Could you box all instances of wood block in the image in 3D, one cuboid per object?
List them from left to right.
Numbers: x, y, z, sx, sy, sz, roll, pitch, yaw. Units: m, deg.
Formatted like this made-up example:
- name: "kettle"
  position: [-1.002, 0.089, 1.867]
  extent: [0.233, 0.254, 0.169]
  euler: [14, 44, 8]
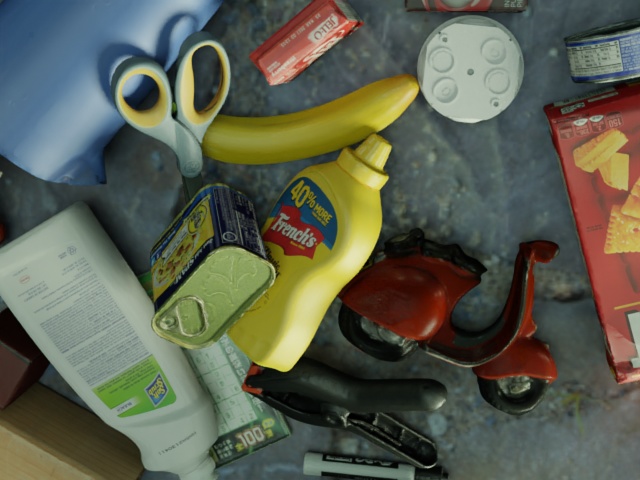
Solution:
- name: "wood block"
  position: [-0.257, 0.178, 0.895]
  extent: [0.206, 0.090, 0.091]
  euler: [30, 106, 0]

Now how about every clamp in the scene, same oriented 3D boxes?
- name: "clamp"
  position: [0.023, 0.125, 0.847]
  extent: [0.171, 0.039, 0.120]
  euler: [17, 139, 4]

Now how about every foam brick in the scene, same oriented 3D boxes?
- name: "foam brick"
  position: [-0.256, 0.094, 0.883]
  extent: [0.053, 0.078, 0.051]
  euler: [33, 106, 1]

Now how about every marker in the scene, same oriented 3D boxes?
- name: "marker"
  position: [0.047, 0.193, 0.892]
  extent: [0.121, 0.020, 0.020]
  euler: [5, 103, 7]

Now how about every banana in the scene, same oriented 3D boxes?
- name: "banana"
  position: [-0.020, -0.088, 0.818]
  extent: [0.198, 0.069, 0.037]
  euler: [-6, 62, 9]

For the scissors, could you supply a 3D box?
- name: "scissors"
  position: [-0.115, -0.063, 0.800]
  extent: [0.096, 0.016, 0.202]
  euler: [-4, 129, -26]

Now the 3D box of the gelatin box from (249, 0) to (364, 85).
- name: "gelatin box"
  position: [-0.008, -0.148, 0.788]
  extent: [0.073, 0.089, 0.030]
  euler: [-37, 93, 13]

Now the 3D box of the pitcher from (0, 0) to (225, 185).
- name: "pitcher"
  position: [-0.165, -0.174, 0.789]
  extent: [0.243, 0.145, 0.149]
  euler: [-46, 133, 10]

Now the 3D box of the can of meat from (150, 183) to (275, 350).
- name: "can of meat"
  position: [-0.086, 0.018, 0.814]
  extent: [0.057, 0.084, 0.102]
  euler: [28, 119, -32]

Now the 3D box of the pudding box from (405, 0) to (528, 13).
- name: "pudding box"
  position: [0.108, -0.224, 0.781]
  extent: [0.090, 0.039, 0.113]
  euler: [1, 103, 8]

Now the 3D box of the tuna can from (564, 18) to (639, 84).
- name: "tuna can"
  position: [0.220, -0.137, 0.761]
  extent: [0.086, 0.086, 0.034]
  euler: [-11, 102, 10]

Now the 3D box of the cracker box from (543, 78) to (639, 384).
- name: "cracker box"
  position: [0.271, -0.016, 0.783]
  extent: [0.164, 0.072, 0.214]
  euler: [-14, 102, 13]

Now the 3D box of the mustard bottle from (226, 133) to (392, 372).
- name: "mustard bottle"
  position: [-0.006, 0.001, 0.823]
  extent: [0.058, 0.096, 0.192]
  euler: [23, 108, -41]

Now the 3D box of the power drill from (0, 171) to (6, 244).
- name: "power drill"
  position: [-0.306, -0.071, 0.805]
  extent: [0.057, 0.188, 0.184]
  euler: [-43, 96, -18]

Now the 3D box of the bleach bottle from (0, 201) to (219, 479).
- name: "bleach bottle"
  position: [-0.166, 0.098, 0.863]
  extent: [0.102, 0.068, 0.251]
  euler: [-30, 99, 9]
